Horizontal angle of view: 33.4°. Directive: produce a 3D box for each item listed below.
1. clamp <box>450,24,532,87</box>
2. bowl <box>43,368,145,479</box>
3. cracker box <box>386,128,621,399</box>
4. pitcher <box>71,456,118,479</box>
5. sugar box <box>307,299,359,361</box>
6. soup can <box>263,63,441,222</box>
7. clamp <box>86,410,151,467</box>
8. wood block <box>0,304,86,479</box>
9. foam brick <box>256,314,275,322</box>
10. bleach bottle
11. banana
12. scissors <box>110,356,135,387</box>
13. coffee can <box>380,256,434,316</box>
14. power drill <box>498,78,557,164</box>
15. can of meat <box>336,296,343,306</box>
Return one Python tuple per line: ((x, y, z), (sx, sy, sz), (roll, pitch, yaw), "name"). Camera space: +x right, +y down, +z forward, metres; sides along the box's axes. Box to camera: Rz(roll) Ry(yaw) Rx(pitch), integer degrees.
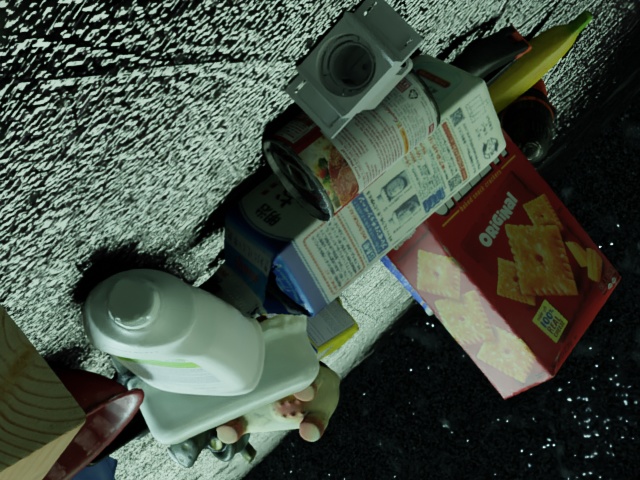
((0.101, -0.122, 0.886), (0.171, 0.039, 0.120), (-41, 177, 4), "clamp")
((-0.206, 0.143, 0.769), (0.162, 0.055, 0.162), (-41, 170, -9), "bowl")
((0.151, 0.003, 0.931), (0.163, 0.213, 0.072), (-40, -178, -43), "cracker box")
((-0.214, 0.336, 1.019), (0.149, 0.243, 0.145), (-35, 171, -3), "pitcher")
((-0.034, 0.091, 1.112), (0.048, 0.093, 0.176), (-50, 167, 27), "sugar box")
((0.022, -0.070, 0.711), (0.102, 0.068, 0.068), (-40, 170, -14), "soup can")
((-0.170, 0.174, 1.078), (0.164, 0.036, 0.210), (-35, 174, -14), "clamp")
((-0.221, 0.133, 0.574), (0.090, 0.090, 0.206), (-28, 163, -51), "wood block")
((-0.036, 0.044, 1.023), (0.052, 0.051, 0.078), (-34, 167, -34), "foam brick")
((-0.099, 0.064, 0.743), (0.102, 0.068, 0.251), (1, 167, 2), "bleach bottle")
((0.183, -0.159, 1.055), (0.197, 0.037, 0.069), (-40, 165, -10), "banana")
((-0.177, 0.125, 0.921), (0.096, 0.016, 0.201), (-43, 170, 3), "scissors")
((0.097, -0.012, 1.037), (0.102, 0.140, 0.103), (-41, 170, -9), "coffee can")
((0.172, -0.084, 1.130), (0.188, 0.057, 0.184), (-44, -168, 26), "power drill")
((-0.034, 0.101, 1.264), (0.083, 0.057, 0.102), (-27, 161, -51), "can of meat")
